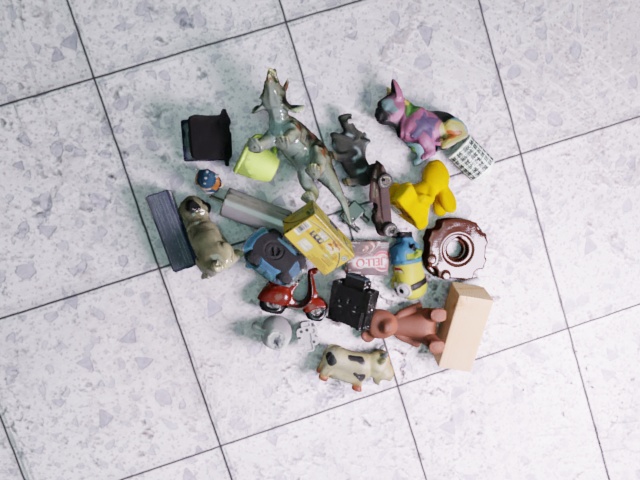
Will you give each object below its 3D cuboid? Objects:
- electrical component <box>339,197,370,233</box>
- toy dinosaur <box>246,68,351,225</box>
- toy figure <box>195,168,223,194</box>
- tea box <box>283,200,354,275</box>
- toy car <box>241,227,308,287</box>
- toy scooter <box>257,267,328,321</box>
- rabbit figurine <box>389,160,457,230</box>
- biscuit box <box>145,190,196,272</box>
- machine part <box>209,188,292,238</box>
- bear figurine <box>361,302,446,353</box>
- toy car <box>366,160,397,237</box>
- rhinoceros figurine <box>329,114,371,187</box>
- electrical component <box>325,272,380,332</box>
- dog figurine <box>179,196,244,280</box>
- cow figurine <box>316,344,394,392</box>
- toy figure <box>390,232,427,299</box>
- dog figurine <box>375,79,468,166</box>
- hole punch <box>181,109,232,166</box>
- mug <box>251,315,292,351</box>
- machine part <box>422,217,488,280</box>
[{"bbox_3d":[0.083,-0.067,1.403,0.094,0.021,0.063,44,90,-7],"label":"electrical component"},{"bbox_3d":[-0.042,-0.225,1.329,0.131,0.192,0.404,-22,119,37],"label":"toy dinosaur"},{"bbox_3d":[-0.269,-0.143,1.301,0.064,0.154,0.057,-12,93,-5],"label":"toy figure"},{"bbox_3d":[-0.003,-0.004,1.319,0.098,0.068,0.169,-32,124,15],"label":"tea box"},{"bbox_3d":[-0.114,0.053,1.321,0.162,0.103,0.109,38,61,4],"label":"toy car"},{"bbox_3d":[-0.064,0.129,1.379,0.184,0.075,0.135,11,91,-8],"label":"toy scooter"},{"bbox_3d":[0.274,-0.122,1.368,0.162,0.122,0.173,38,80,-3],"label":"rabbit figurine"},{"bbox_3d":[-0.371,-0.022,1.349,0.063,0.059,0.202,-19,95,-4],"label":"biscuit box"},{"bbox_3d":[-0.161,-0.067,1.353,0.243,0.079,0.079,20,92,-6],"label":"machine part"},{"bbox_3d":[0.210,0.219,1.383,0.196,0.132,0.120,5,92,-11],"label":"bear figurine"},{"bbox_3d":[0.149,-0.099,1.340,0.053,0.089,0.201,-16,122,-8],"label":"toy car"},{"bbox_3d":[0.082,-0.225,1.366,0.112,0.073,0.190,-20,96,-2],"label":"rhinoceros figurine"},{"bbox_3d":[0.084,0.152,1.361,0.115,0.058,0.134,16,103,25],"label":"electrical component"},{"bbox_3d":[-0.285,-0.013,1.306,0.121,0.172,0.190,-33,103,-13],"label":"dog figurine"},{"bbox_3d":[0.100,0.324,1.404,0.195,0.085,0.127,18,99,-5],"label":"cow figurine"},{"bbox_3d":[0.230,0.066,1.396,0.089,0.082,0.180,-5,92,-3],"label":"toy figure"},{"bbox_3d":[0.248,-0.311,1.359,0.191,0.108,0.219,-30,93,-1],"label":"dog figurine"},{"bbox_3d":[-0.285,-0.250,1.337,0.116,0.092,0.142,-6,92,-35],"label":"hole punch"},{"bbox_3d":[-0.120,0.235,1.365,0.109,0.107,0.080,27,90,-8],"label":"mug"},{"bbox_3d":[0.356,0.023,1.416,0.179,0.056,0.179,0,93,-6],"label":"machine part"}]
